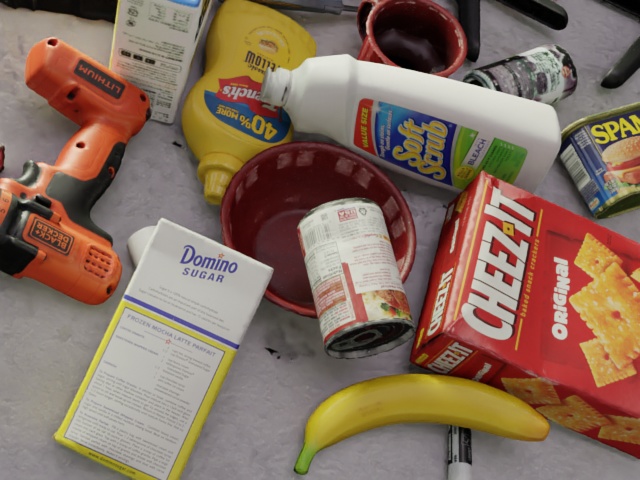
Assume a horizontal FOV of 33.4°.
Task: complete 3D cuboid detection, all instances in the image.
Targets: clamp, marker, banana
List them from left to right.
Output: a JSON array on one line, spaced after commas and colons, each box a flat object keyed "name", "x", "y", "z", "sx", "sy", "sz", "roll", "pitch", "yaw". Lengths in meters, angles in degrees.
[{"name": "banana", "x": 0.073, "y": 0.135, "z": 0.816, "sx": 0.197, "sy": 0.037, "sz": 0.069, "roll": -8, "pitch": 66, "yaw": -5}, {"name": "marker", "x": 0.111, "y": 0.136, "z": 0.847, "sx": 0.020, "sy": 0.020, "sz": 0.121, "roll": 10, "pitch": 59, "yaw": -10}, {"name": "clamp", "x": 0.169, "y": -0.257, "z": 1.071, "sx": 0.120, "sy": 0.039, "sz": 0.171, "roll": -12, "pitch": 66, "yaw": -20}, {"name": "clamp", "x": 0.350, "y": -0.223, "z": 1.103, "sx": 0.209, "sy": 0.036, "sz": 0.164, "roll": 0, "pitch": 62, "yaw": -15}]

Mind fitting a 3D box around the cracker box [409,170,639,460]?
[{"name": "cracker box", "x": 0.197, "y": 0.060, "z": 0.869, "sx": 0.213, "sy": 0.072, "sz": 0.164, "roll": 24, "pitch": 56, "yaw": -9}]

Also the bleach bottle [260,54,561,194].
[{"name": "bleach bottle", "x": 0.071, "y": -0.096, "z": 0.907, "sx": 0.250, "sy": 0.103, "sz": 0.068, "roll": 12, "pitch": 46, "yaw": -13}]

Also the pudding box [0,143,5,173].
[{"name": "pudding box", "x": -0.316, "y": -0.058, "z": 0.826, "sx": 0.113, "sy": 0.039, "sz": 0.090, "roll": 27, "pitch": 57, "yaw": 0}]

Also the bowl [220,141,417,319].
[{"name": "bowl", "x": -0.006, "y": 0.001, "z": 0.869, "sx": 0.162, "sy": 0.055, "sz": 0.162, "roll": 7, "pitch": 60, "yaw": -12}]

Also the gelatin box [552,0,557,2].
[{"name": "gelatin box", "x": 0.224, "y": -0.288, "z": 1.074, "sx": 0.030, "sy": 0.089, "sz": 0.073, "roll": -23, "pitch": 70, "yaw": -26}]

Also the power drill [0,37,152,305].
[{"name": "power drill", "x": -0.218, "y": -0.062, "z": 0.818, "sx": 0.184, "sy": 0.057, "sz": 0.187, "roll": 32, "pitch": 55, "yaw": -27}]

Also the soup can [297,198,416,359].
[{"name": "soup can", "x": 0.025, "y": 0.029, "z": 0.790, "sx": 0.068, "sy": 0.069, "sz": 0.102, "roll": -5, "pitch": 64, "yaw": -18}]

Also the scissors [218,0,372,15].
[{"name": "scissors", "x": 0.008, "y": -0.218, "z": 0.986, "sx": 0.201, "sy": 0.096, "sz": 0.016, "roll": 3, "pitch": 98, "yaw": -12}]

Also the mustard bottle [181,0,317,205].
[{"name": "mustard bottle", "x": -0.067, "y": -0.112, "z": 0.913, "sx": 0.096, "sy": 0.058, "sz": 0.191, "roll": 25, "pitch": 58, "yaw": -18}]

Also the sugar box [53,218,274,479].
[{"name": "sugar box", "x": -0.111, "y": 0.083, "z": 0.770, "sx": 0.093, "sy": 0.048, "sz": 0.176, "roll": 25, "pitch": 76, "yaw": -2}]

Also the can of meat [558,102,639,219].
[{"name": "can of meat", "x": 0.279, "y": -0.073, "z": 0.989, "sx": 0.102, "sy": 0.057, "sz": 0.084, "roll": -17, "pitch": 70, "yaw": -22}]

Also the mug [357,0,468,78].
[{"name": "mug", "x": 0.069, "y": -0.169, "z": 0.969, "sx": 0.093, "sy": 0.082, "sz": 0.117, "roll": -27, "pitch": 72, "yaw": -27}]
